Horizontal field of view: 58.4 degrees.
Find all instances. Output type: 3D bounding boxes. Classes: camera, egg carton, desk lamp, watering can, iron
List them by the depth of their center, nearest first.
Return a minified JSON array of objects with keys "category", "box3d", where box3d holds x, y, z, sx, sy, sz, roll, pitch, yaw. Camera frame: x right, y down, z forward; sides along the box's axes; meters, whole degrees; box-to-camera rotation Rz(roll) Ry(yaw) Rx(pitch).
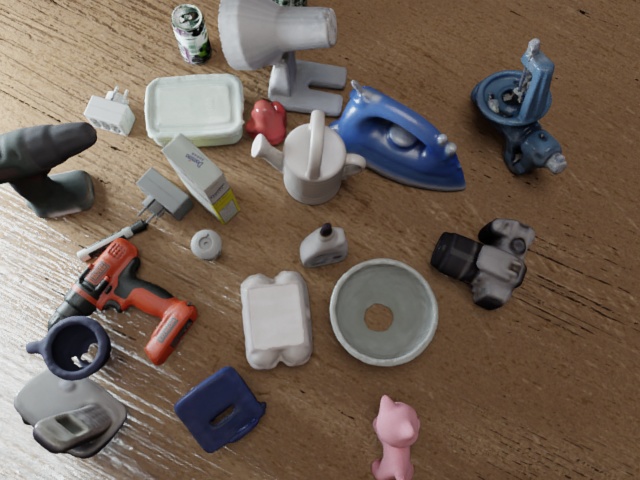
[{"category":"egg carton","box3d":[-0.067,0.124,0.895,0.107,0.069,0.150,-7,75,-4]},{"category":"watering can","box3d":[-0.017,-0.131,0.902,0.173,0.194,0.101,-15,76,-6]},{"category":"camera","box3d":[0.259,0.022,0.922,0.136,0.101,0.143,23,75,4]},{"category":"desk lamp","box3d":[-0.052,-0.309,0.938,0.203,0.213,0.118,8,75,0]},{"category":"iron","box3d":[0.145,-0.173,0.948,0.258,0.141,0.119,30,76,5]}]

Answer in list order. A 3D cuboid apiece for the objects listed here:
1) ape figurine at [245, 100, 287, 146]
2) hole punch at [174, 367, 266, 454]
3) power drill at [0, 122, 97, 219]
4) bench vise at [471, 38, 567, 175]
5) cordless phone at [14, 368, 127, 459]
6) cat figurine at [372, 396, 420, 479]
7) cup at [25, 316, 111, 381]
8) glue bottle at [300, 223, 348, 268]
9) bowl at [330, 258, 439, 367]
[{"category":"ape figurine","box3d":[-0.091,-0.206,0.971,0.078,0.092,0.076,-22,77,-8]},{"category":"hole punch","box3d":[-0.144,0.250,0.847,0.109,0.091,0.101,-36,79,-11]},{"category":"power drill","box3d":[-0.424,-0.105,0.868,0.229,0.208,0.075,-13,76,-6]},{"category":"bench vise","box3d":[0.348,-0.217,0.929,0.207,0.220,0.121,42,77,9]},{"category":"cordless phone","box3d":[-0.362,0.238,0.791,0.147,0.185,0.094,31,76,6]},{"category":"cat figurine","box3d":[0.114,0.292,0.834,0.067,0.118,0.128,0,75,-2]},{"category":"cup","box3d":[-0.365,0.165,0.857,0.118,0.095,0.092,0,75,-3]},{"category":"glue bottle","box3d":[0.008,0.003,0.878,0.078,0.173,0.037,-11,75,-5]},{"category":"bowl","box3d":[0.096,0.117,0.902,0.167,0.075,0.167,1,75,-2]}]
